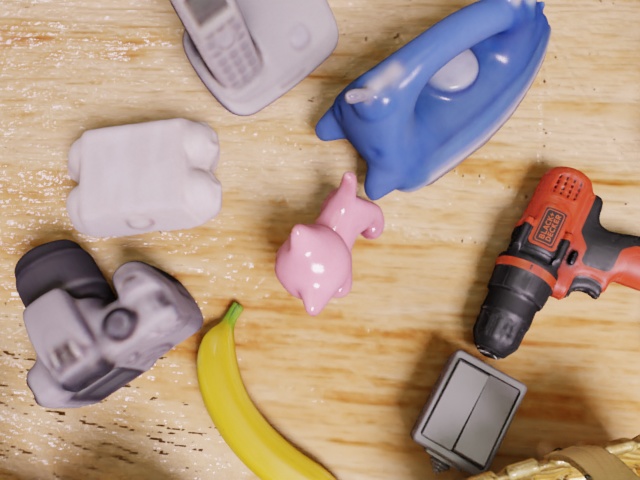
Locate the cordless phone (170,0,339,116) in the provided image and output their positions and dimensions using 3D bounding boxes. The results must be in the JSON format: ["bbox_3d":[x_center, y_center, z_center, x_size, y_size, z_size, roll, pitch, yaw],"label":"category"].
[{"bbox_3d":[-0.063,-0.212,0.519,0.147,0.185,0.094,-41,73,-6],"label":"cordless phone"}]

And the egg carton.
[{"bbox_3d":[-0.166,-0.057,0.545,0.150,0.069,0.107,-8,73,4],"label":"egg carton"}]

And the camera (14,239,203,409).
[{"bbox_3d":[-0.201,0.057,0.499,0.143,0.101,0.136,-35,73,-4],"label":"camera"}]

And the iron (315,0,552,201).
[{"bbox_3d":[0.119,-0.156,0.505,0.258,0.141,0.118,-37,73,-5],"label":"iron"}]

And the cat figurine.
[{"bbox_3d":[0.004,0.002,0.484,0.067,0.118,0.128,23,77,13],"label":"cat figurine"}]
